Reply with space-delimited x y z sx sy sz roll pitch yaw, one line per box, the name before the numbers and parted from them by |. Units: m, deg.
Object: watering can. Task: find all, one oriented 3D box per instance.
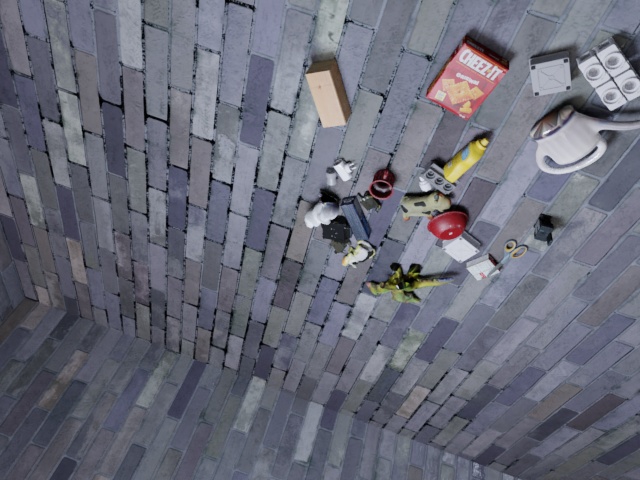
watering can | 0.822 -0.338 1.620 0.223 0.106 0.342 39 134 -16

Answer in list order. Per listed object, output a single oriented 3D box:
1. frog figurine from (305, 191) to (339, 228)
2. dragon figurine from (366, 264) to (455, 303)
frog figurine | 0.006 -0.106 2.115 0.122 0.140 0.156 9 121 -28
dragon figurine | 0.403 0.217 2.329 0.410 0.125 0.238 5 151 19
